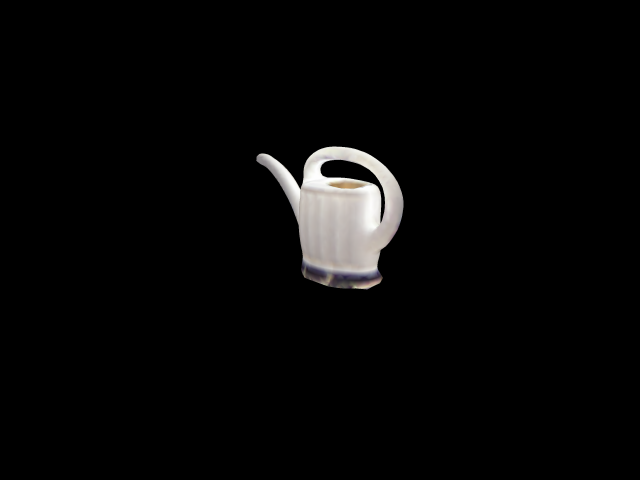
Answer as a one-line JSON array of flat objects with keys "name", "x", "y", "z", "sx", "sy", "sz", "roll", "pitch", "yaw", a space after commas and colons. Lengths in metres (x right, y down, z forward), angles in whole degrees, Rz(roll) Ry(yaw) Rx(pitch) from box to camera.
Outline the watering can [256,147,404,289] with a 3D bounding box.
[{"name": "watering can", "x": 0.003, "y": -0.043, "z": 0.850, "sx": 0.104, "sy": 0.222, "sz": 0.349, "roll": -8, "pitch": 15, "yaw": -38}]
